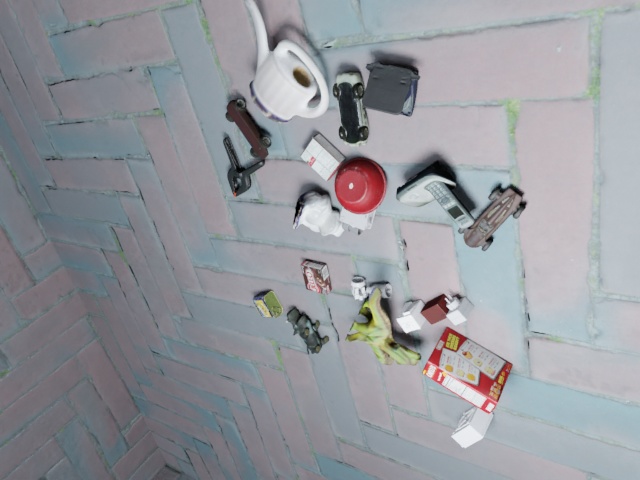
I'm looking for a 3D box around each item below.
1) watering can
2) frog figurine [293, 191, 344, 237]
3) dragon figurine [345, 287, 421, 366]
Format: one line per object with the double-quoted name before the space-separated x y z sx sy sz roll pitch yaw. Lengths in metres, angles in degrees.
"watering can" -0.118 -0.457 1.381 0.347 0.106 0.221 50 137 -2
"frog figurine" 0.005 -0.079 1.575 0.159 0.125 0.134 9 125 -12
"dragon figurine" 0.214 0.296 1.608 0.244 0.124 0.402 33 152 9
